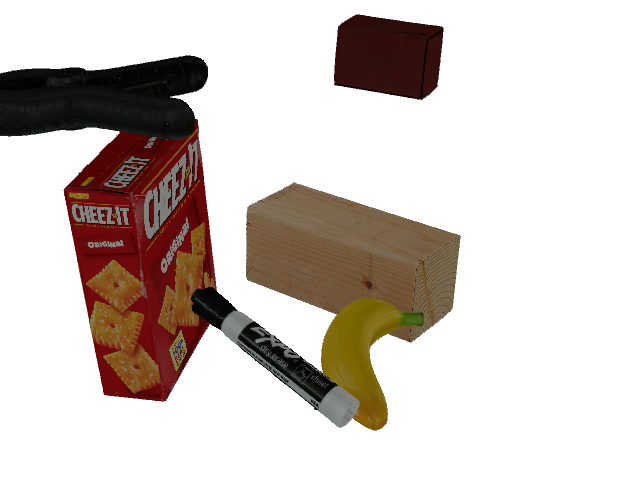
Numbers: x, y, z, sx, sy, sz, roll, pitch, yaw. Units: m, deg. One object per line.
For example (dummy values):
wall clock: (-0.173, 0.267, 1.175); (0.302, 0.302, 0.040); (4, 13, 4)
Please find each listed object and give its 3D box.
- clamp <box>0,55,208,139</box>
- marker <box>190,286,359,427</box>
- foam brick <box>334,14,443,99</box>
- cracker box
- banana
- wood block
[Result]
clamp: (-0.153, -0.095, 0.692); (0.171, 0.039, 0.120); (4, 19, 7)
marker: (-0.029, 0.065, 0.617); (0.121, 0.020, 0.020); (35, 15, 22)
foam brick: (0.056, -0.151, 0.876); (0.078, 0.051, 0.053); (13, 25, 18)
cracker box: (-0.155, 0.014, 0.984); (0.072, 0.214, 0.164); (5, 30, 13)
banana: (0.035, 0.085, 0.833); (0.070, 0.037, 0.197); (6, 22, 13)
wood block: (0.030, 0.019, 1.110); (0.206, 0.091, 0.090); (20, 31, 30)
